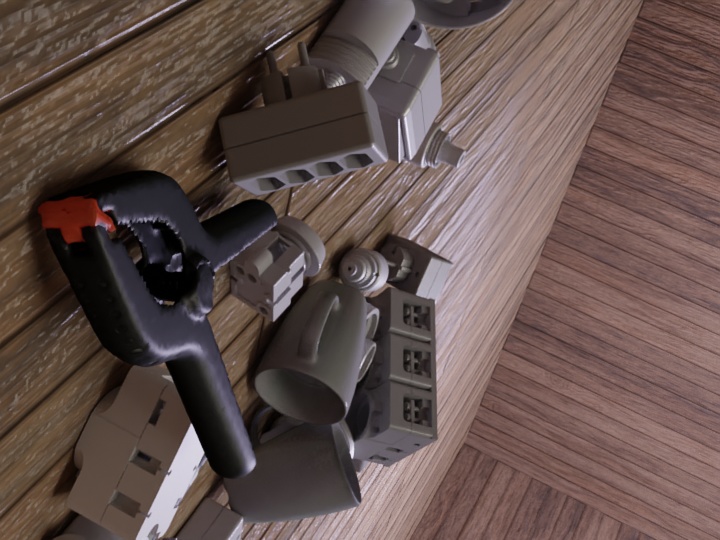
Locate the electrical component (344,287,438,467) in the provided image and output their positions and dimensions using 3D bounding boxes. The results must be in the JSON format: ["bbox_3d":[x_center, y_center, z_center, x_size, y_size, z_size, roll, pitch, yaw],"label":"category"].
[{"bbox_3d":[0.025,0.104,1.053,0.089,0.062,0.150,-40,-140,48],"label":"electrical component"}]

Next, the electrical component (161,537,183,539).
[{"bbox_3d":[-0.139,0.242,0.793,0.051,0.080,0.080,-58,167,-51],"label":"electrical component"}]

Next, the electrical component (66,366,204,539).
[{"bbox_3d":[-0.127,0.104,0.626,0.089,0.056,0.050,-64,168,-1],"label":"electrical component"}]

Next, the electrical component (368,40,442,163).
[{"bbox_3d":[0.017,-0.124,0.758,0.061,0.062,0.096,-62,167,-12],"label":"electrical component"}]

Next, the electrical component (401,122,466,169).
[{"bbox_3d":[0.064,-0.112,0.971,0.048,0.062,0.048,-59,166,-24],"label":"electrical component"}]

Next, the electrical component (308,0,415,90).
[{"bbox_3d":[-0.002,-0.143,0.684,0.081,0.043,0.043,-59,166,-23],"label":"electrical component"}]

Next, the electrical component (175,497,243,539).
[{"bbox_3d":[-0.118,0.246,0.886,0.083,0.076,0.047,-53,163,-42],"label":"electrical component"}]

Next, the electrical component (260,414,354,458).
[{"bbox_3d":[-0.051,0.166,1.004,0.051,0.080,0.080,-31,145,-59],"label":"electrical component"}]

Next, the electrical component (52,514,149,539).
[{"bbox_3d":[-0.167,0.178,0.633,0.077,0.043,0.079,-60,166,-21],"label":"electrical component"}]

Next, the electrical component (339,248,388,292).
[{"bbox_3d":[0.000,0.000,0.976,0.040,0.040,0.078,-66,167,4],"label":"electrical component"}]

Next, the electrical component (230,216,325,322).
[{"bbox_3d":[-0.056,-0.004,0.733,0.055,0.048,0.066,-48,161,-30],"label":"electrical component"}]

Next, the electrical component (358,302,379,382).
[{"bbox_3d":[-0.020,0.072,0.985,0.108,0.060,0.108,-59,166,-24],"label":"electrical component"}]

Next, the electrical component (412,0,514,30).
[{"bbox_3d":[0.065,-0.212,0.714,0.064,0.099,0.099,-59,168,-53],"label":"electrical component"}]

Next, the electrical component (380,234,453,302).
[{"bbox_3d":[0.042,-0.005,1.098,0.077,0.066,0.047,15,101,-48],"label":"electrical component"}]

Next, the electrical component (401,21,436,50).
[{"bbox_3d":[0.034,-0.168,0.796,0.040,0.040,0.046,-63,162,-7],"label":"electrical component"}]

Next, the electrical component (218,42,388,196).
[{"bbox_3d":[-0.035,-0.091,0.608,0.047,0.083,0.075,26,51,-77],"label":"electrical component"}]

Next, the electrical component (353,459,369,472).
[{"bbox_3d":[-0.009,0.156,1.107,0.061,0.096,0.061,-51,162,-41],"label":"electrical component"}]
